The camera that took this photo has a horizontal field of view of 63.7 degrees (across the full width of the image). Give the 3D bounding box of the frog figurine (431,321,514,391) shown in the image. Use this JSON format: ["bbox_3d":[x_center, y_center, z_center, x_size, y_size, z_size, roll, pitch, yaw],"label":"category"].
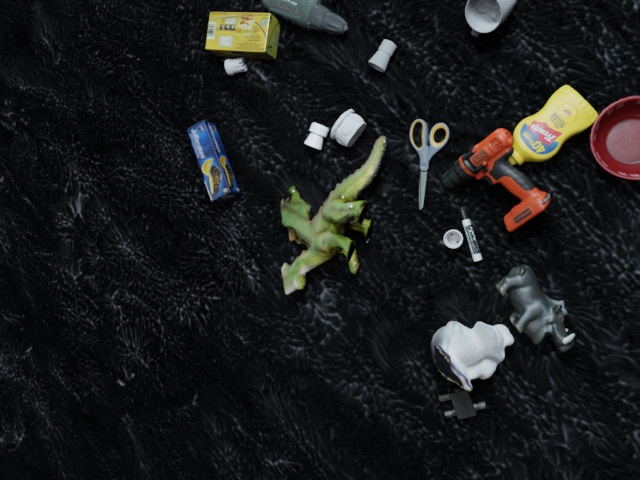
[{"bbox_3d":[0.322,0.227,1.097,0.161,0.120,0.139,-34,68,-19],"label":"frog figurine"}]

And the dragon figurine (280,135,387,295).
[{"bbox_3d":[0.004,-0.060,1.197,0.244,0.122,0.409,17,94,26],"label":"dragon figurine"}]
